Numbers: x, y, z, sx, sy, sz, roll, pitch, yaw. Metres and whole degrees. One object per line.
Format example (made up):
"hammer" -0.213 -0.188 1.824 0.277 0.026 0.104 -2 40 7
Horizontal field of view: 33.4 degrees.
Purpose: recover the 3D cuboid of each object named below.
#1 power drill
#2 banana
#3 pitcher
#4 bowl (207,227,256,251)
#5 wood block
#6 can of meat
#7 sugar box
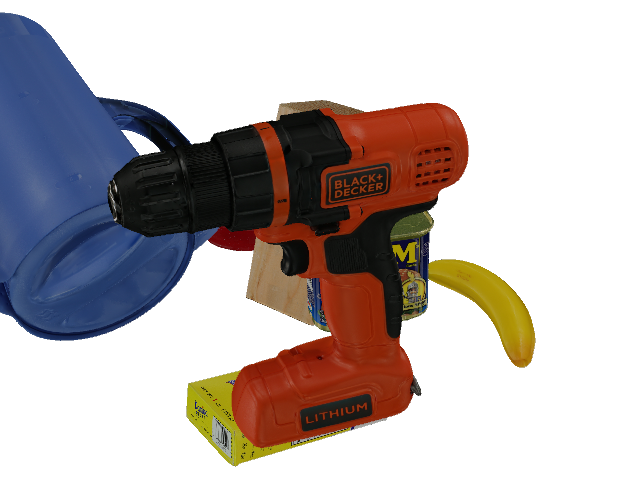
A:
"power drill" -0.014 0.022 0.567 0.184 0.188 0.057 -10 36 -15
"banana" 0.170 0.066 1.115 0.069 0.037 0.198 -38 40 -12
"pitcher" -0.191 -0.059 0.777 0.149 0.145 0.243 25 24 -54
"bowl" -0.097 -0.031 1.319 0.162 0.055 0.162 5 25 -2
"wood block" -0.002 -0.031 1.092 0.090 0.206 0.090 21 20 29
"can of meat" 0.038 0.021 0.855 0.102 0.084 0.057 -8 30 -11
"sugar box" -0.030 0.154 1.025 0.175 0.048 0.093 -14 31 -32
